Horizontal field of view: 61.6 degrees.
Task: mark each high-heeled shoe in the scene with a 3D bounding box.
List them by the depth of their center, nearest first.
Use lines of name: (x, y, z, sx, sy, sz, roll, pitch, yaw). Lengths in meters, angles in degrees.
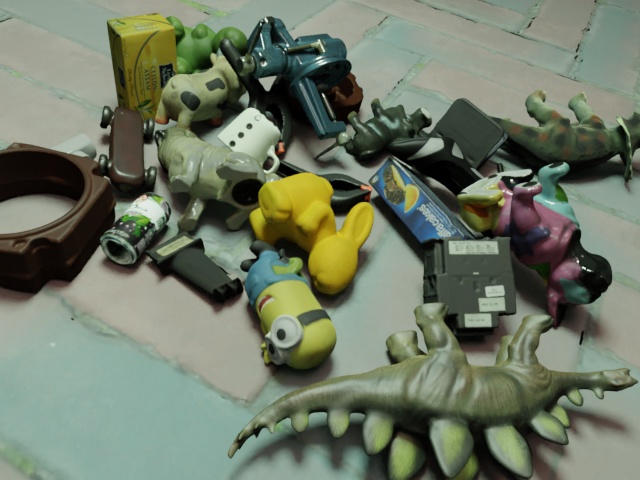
high-heeled shoe: (0.223, -0.079, 0.876, 0.249, 0.086, 0.145, 8, 68, -14)

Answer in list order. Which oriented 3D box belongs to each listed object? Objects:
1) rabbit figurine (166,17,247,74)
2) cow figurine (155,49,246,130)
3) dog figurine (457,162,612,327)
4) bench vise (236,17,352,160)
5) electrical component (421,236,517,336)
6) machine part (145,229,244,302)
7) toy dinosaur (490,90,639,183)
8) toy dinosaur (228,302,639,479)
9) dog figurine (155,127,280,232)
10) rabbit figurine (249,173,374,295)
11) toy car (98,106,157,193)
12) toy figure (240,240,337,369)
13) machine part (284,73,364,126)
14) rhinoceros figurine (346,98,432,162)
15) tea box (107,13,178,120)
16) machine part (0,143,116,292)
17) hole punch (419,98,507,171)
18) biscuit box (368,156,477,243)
rabbit figurine: (-0.210, -0.364, 1.058, 0.170, 0.121, 0.159, 0, 2, 25)
cow figurine: (-0.201, -0.271, 0.965, 0.086, 0.127, 0.195, 32, 34, 16)
dog figurine: (0.312, 0.011, 0.782, 0.108, 0.219, 0.192, -29, 14, -36)
bench vise: (-0.023, -0.267, 0.927, 0.223, 0.129, 0.240, -19, 82, -45)
electrical component: (0.200, 0.063, 0.728, 0.115, 0.058, 0.134, 2, 81, -8)
machine part: (-0.168, 0.037, 0.733, 0.139, 0.039, 0.084, 31, 40, 22)
toy dinosaur: (0.473, -0.189, 1.032, 0.405, 0.131, 0.192, -8, 46, -9)
toy dinosaur: (0.139, 0.176, 0.608, 0.472, 0.105, 0.199, 0, 49, -4)
dog figurine: (-0.164, -0.119, 0.832, 0.172, 0.121, 0.191, -2, 42, -18)
rabbit figurine: (-0.002, -0.002, 0.771, 0.162, 0.122, 0.173, -14, 63, -36)
toy car: (-0.316, -0.150, 0.876, 0.089, 0.053, 0.202, 8, 41, -27)
toy figure: (-0.042, 0.079, 0.684, 0.089, 0.082, 0.180, -10, 46, -19)
machine part: (-0.001, -0.294, 1.081, 0.179, 0.056, 0.179, 6, 46, -6)
rhinoceros figurine: (0.131, -0.209, 1.009, 0.190, 0.073, 0.112, -28, 55, -32)
tea box: (-0.308, -0.299, 0.946, 0.098, 0.169, 0.068, -24, 53, -28)
machine part: (-0.402, -0.039, 0.728, 0.202, 0.087, 0.201, 15, 44, 2)
hole punch: (0.268, -0.184, 0.985, 0.142, 0.115, 0.092, 44, 24, 11)
biscuit box: (0.161, -0.045, 0.846, 0.062, 0.059, 0.203, 20, 28, -49)
